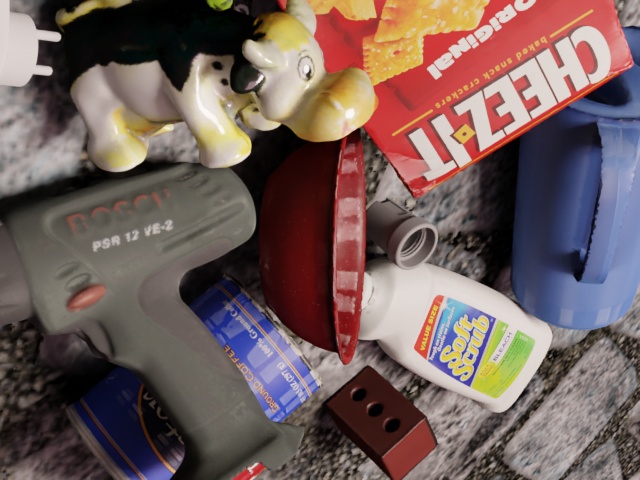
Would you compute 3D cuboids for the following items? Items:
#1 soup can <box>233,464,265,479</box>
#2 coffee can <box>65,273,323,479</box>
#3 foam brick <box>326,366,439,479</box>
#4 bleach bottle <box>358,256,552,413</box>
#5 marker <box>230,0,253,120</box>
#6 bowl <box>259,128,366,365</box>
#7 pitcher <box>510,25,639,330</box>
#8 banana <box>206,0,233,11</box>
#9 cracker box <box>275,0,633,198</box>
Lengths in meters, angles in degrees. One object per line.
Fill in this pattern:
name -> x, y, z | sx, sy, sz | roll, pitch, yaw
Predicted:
soup can -> -0.088, 0.166, 0.785 | 0.102, 0.069, 0.068 | -41, 139, -10
coffee can -> -0.083, 0.106, 0.715 | 0.140, 0.103, 0.102 | -41, 139, -10
foam brick -> 0.052, 0.154, 0.896 | 0.053, 0.078, 0.051 | -41, 139, -13
bleach bottle -> 0.093, 0.074, 0.883 | 0.250, 0.068, 0.102 | 22, 104, -46
marker -> -0.049, -0.126, 0.629 | 0.020, 0.020, 0.121 | -18, 131, -31
bowl -> -0.005, 0.001, 0.702 | 0.055, 0.162, 0.162 | 1, 132, 8
pitcher -> 0.216, -0.036, 0.850 | 0.149, 0.145, 0.243 | -28, 139, -26
banana -> -0.047, -0.205, 0.508 | 0.037, 0.069, 0.198 | -9, 93, 4
cracker box -> 0.072, -0.140, 0.612 | 0.164, 0.072, 0.213 | -31, 137, 9
